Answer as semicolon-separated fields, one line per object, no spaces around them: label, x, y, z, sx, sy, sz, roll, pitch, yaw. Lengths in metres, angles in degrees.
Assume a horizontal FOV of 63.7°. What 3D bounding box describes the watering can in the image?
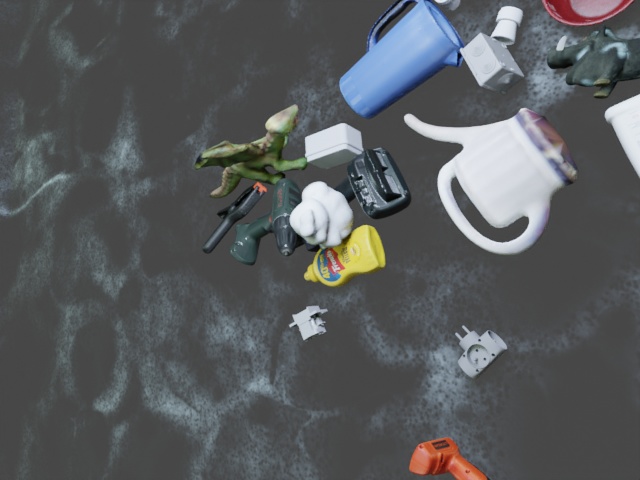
watering can;0.295;-0.146;0.905;0.221;0.103;0.353;-37;63;26

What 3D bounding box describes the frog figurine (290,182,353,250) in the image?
frog figurine;0.003;-0.052;1.026;0.122;0.158;0.139;-10;80;5

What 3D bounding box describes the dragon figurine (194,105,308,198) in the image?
dragon figurine;-0.188;-0.187;1.197;0.406;0.242;0.124;-28;73;29
